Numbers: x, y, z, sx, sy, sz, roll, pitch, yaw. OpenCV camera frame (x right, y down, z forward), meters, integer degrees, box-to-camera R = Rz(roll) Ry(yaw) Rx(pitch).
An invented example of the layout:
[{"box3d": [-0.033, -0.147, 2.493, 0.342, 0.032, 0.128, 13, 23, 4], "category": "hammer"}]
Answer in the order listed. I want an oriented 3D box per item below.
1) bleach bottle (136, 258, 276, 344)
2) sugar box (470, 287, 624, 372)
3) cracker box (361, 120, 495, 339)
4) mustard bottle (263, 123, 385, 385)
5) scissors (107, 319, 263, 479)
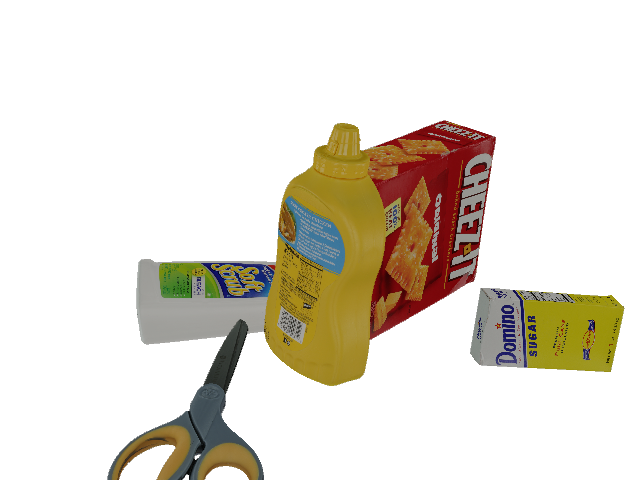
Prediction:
[{"box3d": [-0.075, 0.059, 1.187, 0.250, 0.068, 0.102, -5, 35, -4], "category": "bleach bottle"}, {"box3d": [0.282, 0.113, 1.335, 0.176, 0.093, 0.048, 2, 18, -11], "category": "sugar box"}, {"box3d": [0.078, -0.010, 1.014, 0.072, 0.164, 0.213, 23, 29, 33], "category": "cracker box"}, {"box3d": [0.006, 0.006, 0.800, 0.058, 0.192, 0.096, -10, 29, -35], "category": "mustard bottle"}, {"box3d": [-0.055, 0.109, 0.656, 0.096, 0.016, 0.201, 15, 30, 20], "category": "scissors"}]
